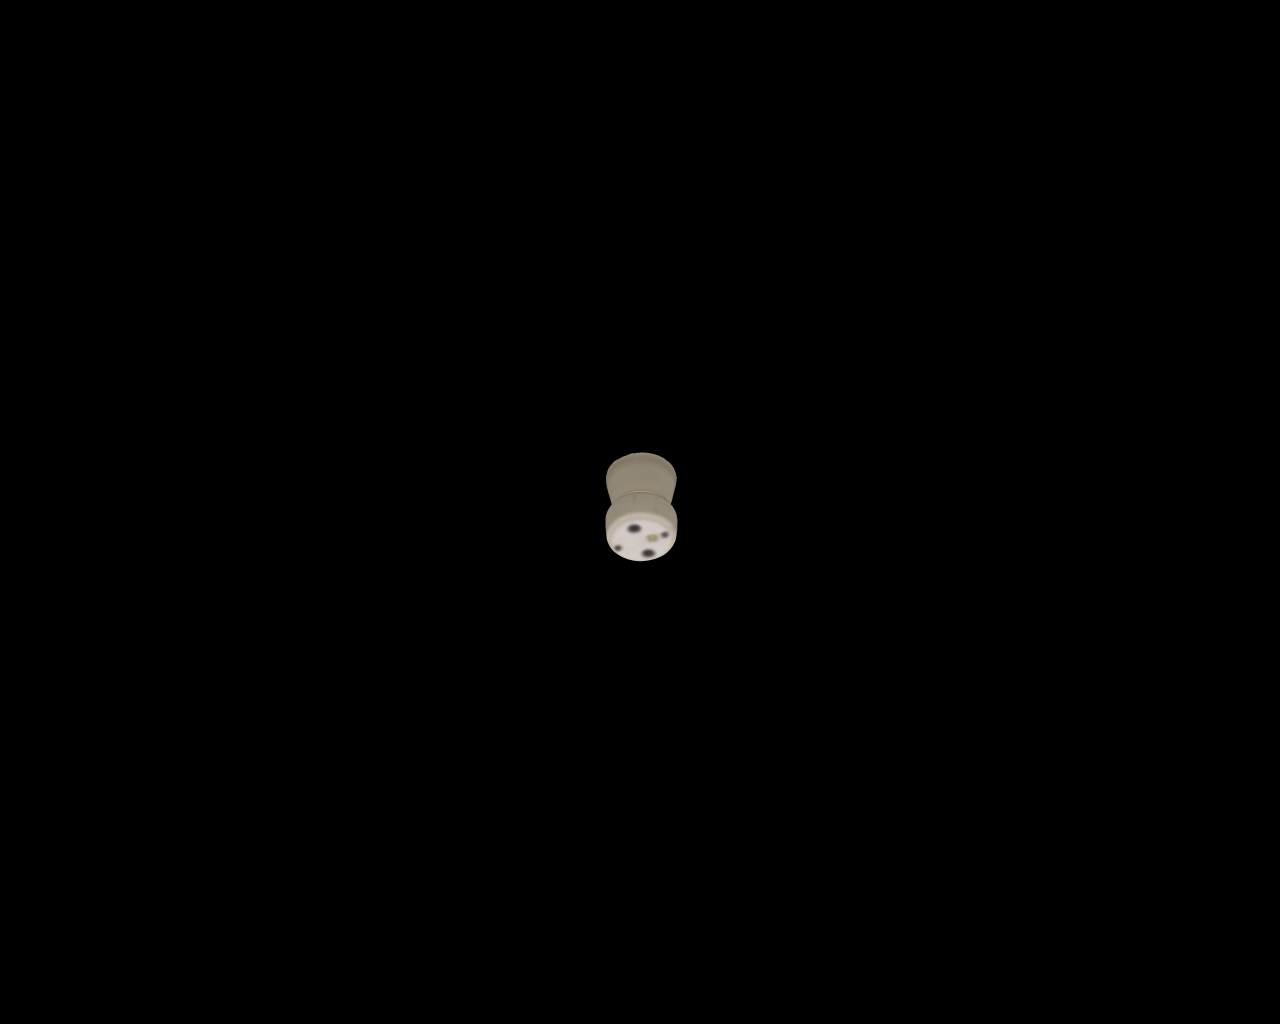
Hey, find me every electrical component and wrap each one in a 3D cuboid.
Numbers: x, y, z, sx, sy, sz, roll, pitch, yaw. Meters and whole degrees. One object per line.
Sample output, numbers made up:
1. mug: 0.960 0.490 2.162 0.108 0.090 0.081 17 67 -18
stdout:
1. electrical component: 0.001 -0.003 0.650 0.045 0.055 0.044 0 -44 0
